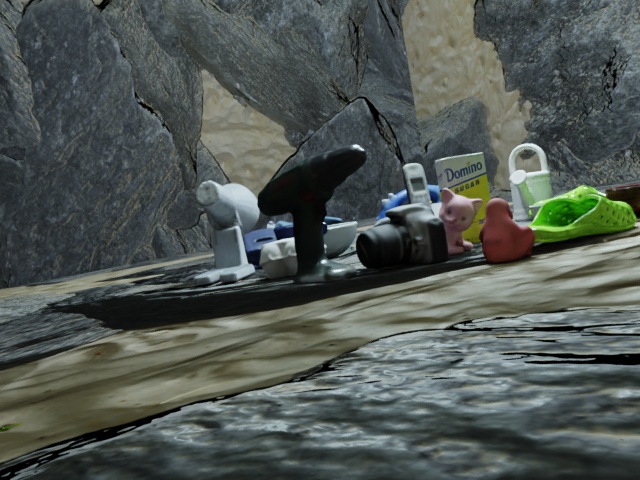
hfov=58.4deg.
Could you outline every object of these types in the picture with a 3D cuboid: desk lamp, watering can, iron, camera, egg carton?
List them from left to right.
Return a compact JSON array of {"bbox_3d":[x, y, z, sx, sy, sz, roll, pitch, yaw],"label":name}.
[{"bbox_3d":[-0.205,-0.022,1.250,0.117,0.213,0.203,-9,3,10],"label":"desk lamp"},{"bbox_3d":[-0.052,0.032,1.130,0.107,0.069,0.151,-8,3,18],"label":"egg carton"},{"bbox_3d":[0.122,-0.004,0.964,0.137,0.101,0.143,-11,4,-25],"label":"camera"},{"bbox_3d":[0.242,-0.074,1.486,0.259,0.141,0.118,-10,3,-14],"label":"iron"},{"bbox_3d":[0.537,-0.149,1.463,0.100,0.194,0.173,-9,3,15],"label":"watering can"}]

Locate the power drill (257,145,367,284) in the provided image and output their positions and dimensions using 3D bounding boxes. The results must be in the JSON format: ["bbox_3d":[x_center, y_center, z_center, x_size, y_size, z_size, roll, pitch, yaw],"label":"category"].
[{"bbox_3d":[-0.004,-0.037,0.955,0.228,0.208,0.076,-7,4,38],"label":"power drill"}]

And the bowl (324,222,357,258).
[{"bbox_3d":[0.013,0.005,1.367,0.167,0.075,0.167,-10,3,1],"label":"bowl"}]

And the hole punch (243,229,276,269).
[{"bbox_3d":[-0.131,0.019,1.407,0.109,0.091,0.101,-10,3,-9],"label":"hole punch"}]

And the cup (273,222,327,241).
[{"bbox_3d":[-0.036,0.010,1.247,0.117,0.095,0.092,-9,3,7],"label":"cup"}]

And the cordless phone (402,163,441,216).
[{"bbox_3d":[0.260,-0.090,1.312,0.148,0.185,0.094,-11,4,-23],"label":"cordless phone"}]

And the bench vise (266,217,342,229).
[{"bbox_3d":[-0.037,-0.068,1.501,0.208,0.220,0.121,-11,4,-26],"label":"bench vise"}]

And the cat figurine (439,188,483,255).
[{"bbox_3d":[0.227,-0.034,1.024,0.127,0.118,0.067,-7,4,41],"label":"cat figurine"}]

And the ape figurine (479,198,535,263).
[{"bbox_3d":[0.263,-0.016,0.827,0.076,0.092,0.077,-12,4,-38],"label":"ape figurine"}]
